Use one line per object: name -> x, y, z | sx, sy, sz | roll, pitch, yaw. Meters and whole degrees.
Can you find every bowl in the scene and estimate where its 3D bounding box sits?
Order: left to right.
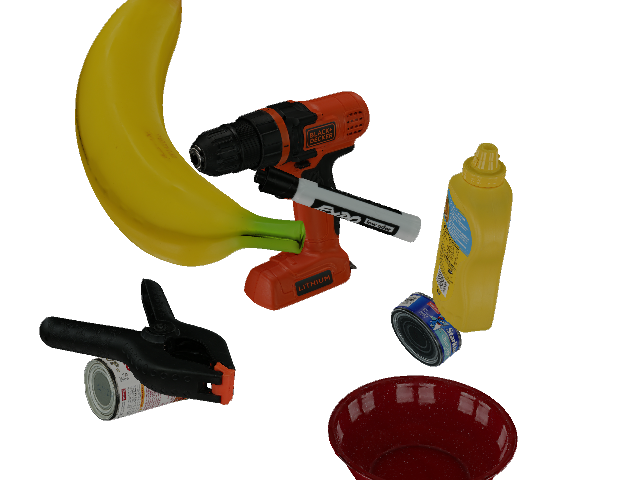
bowl -> 0.087, 0.184, 0.925 | 0.162, 0.055, 0.162 | 0, 28, 0

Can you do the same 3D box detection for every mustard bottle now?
mustard bottle -> 0.151, -0.010, 1.053 | 0.058, 0.192, 0.096 | -4, 36, -10

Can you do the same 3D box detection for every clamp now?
clamp -> -0.128, 0.079, 0.866 | 0.172, 0.039, 0.120 | 22, 36, 25

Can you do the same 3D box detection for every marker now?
marker -> 0.012, -0.025, 0.729 | 0.121, 0.020, 0.020 | 19, -6, -17

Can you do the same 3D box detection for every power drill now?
power drill -> -0.033, -0.034, 0.973 | 0.184, 0.188, 0.057 | -19, 34, -32

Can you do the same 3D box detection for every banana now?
banana -> -0.070, -0.049, 0.455 | 0.069, 0.037, 0.198 | -9, 45, -20

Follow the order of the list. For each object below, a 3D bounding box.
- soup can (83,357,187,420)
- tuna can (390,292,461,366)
soup can -> -0.192, 0.149, 1.139 | 0.102, 0.068, 0.069 | -10, 7, -41
tuna can -> 0.123, 0.105, 1.252 | 0.033, 0.086, 0.086 | -36, 17, -24
